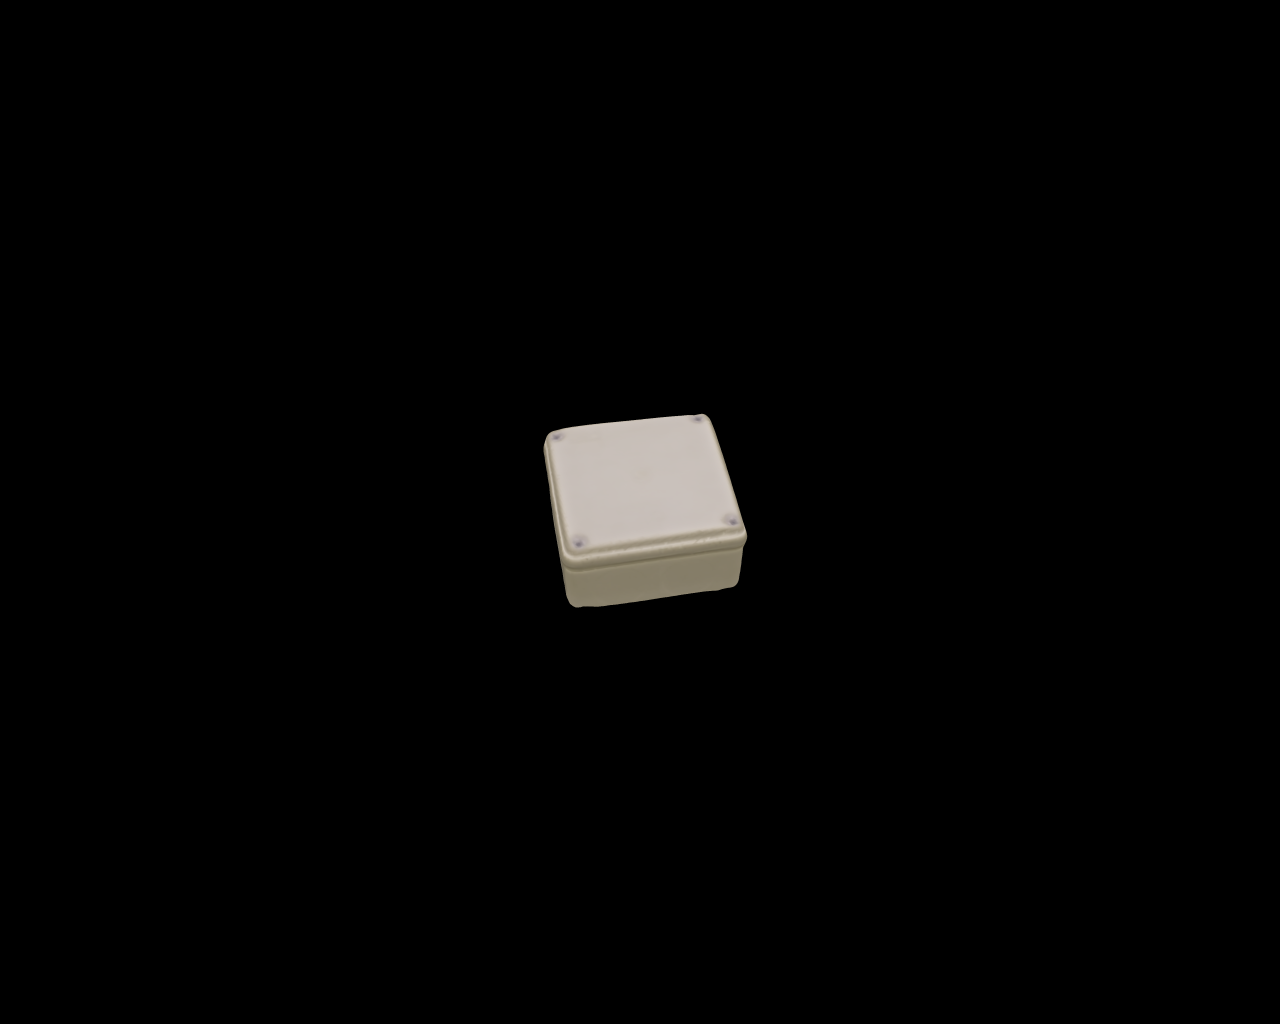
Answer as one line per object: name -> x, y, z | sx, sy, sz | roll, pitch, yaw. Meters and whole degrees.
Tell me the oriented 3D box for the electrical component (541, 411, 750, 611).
electrical component -> 0.001, -0.003, 0.650 | 0.109, 0.109, 0.056 | -7, -43, -7
